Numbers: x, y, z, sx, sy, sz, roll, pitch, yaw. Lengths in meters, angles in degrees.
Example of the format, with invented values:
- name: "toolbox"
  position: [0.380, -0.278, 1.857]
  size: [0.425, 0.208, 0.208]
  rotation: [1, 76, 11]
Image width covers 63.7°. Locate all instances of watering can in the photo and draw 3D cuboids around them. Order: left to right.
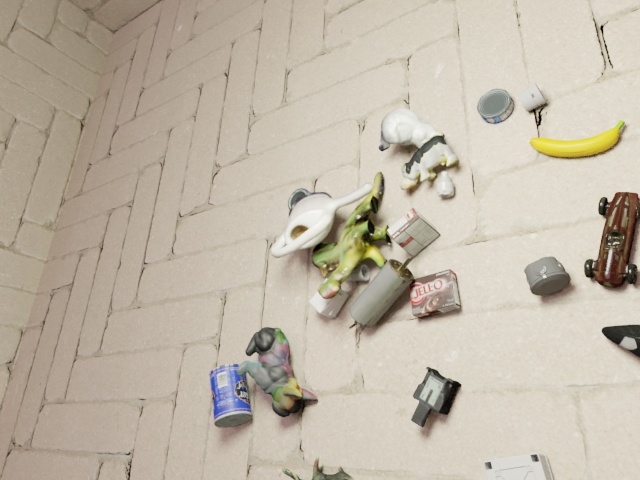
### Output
- name: "watering can"
  position: [0.004, -0.072, 1.426]
  size: [0.345, 0.103, 0.228]
  rotation: [-36, 18, 15]

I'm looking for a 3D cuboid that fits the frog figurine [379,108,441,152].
- name: "frog figurine"
  position: [0.247, -0.294, 1.379]
  size: [0.159, 0.122, 0.138]
  rotation: [7, 15, 43]

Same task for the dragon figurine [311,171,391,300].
- name: "dragon figurine"
  position: [0.067, -0.006, 1.376]
  size: [0.240, 0.421, 0.120]
  rotation: [-24, -55, 29]
